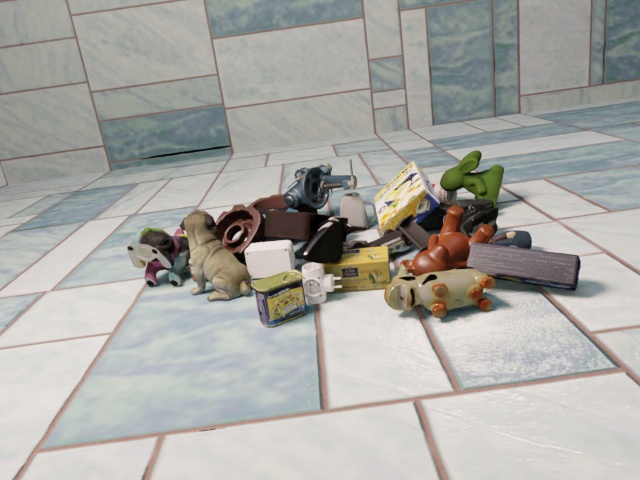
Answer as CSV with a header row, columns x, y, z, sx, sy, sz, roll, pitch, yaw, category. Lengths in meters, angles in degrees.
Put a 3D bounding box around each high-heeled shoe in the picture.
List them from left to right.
x,y,z,sx,sy,sz,roll,pitch,yaw,category
-0.002,-0.004,1.202,0.145,0.086,0.249,0,13,38,high-heeled shoe

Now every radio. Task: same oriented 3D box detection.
x,y,z,sx,sy,sz,roll,pitch,yaw,category
-0.029,-0.035,1.404,0.131,0.073,0.229,5,3,32,radio

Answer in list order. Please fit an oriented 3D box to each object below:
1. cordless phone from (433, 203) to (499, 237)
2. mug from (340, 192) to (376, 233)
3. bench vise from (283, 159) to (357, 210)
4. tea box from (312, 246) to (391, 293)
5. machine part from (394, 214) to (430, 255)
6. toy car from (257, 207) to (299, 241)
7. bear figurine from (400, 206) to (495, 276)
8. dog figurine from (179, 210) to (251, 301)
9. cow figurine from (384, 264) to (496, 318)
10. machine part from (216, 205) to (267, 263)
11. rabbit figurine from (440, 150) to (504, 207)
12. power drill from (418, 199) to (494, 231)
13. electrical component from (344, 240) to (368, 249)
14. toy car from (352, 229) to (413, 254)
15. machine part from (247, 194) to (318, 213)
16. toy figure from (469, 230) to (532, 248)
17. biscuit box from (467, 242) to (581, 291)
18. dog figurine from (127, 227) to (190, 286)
x,y,z,sx,sy,sz,roll,pitch,yaw,category
0.337,-0.053,1.346,0.146,0.088,0.184,-22,34,-36,cordless phone
0.107,-0.083,1.546,0.110,0.107,0.081,-10,20,-1,mug
0.016,-0.162,1.550,0.241,0.128,0.223,0,20,39,bench vise
0.071,0.065,1.189,0.170,0.068,0.098,-7,18,6,tea box
0.236,0.001,1.274,0.084,0.039,0.139,-24,61,-27,machine part
-0.138,-0.034,1.506,0.162,0.102,0.109,-2,16,27,toy car
0.268,0.022,1.147,0.120,0.131,0.196,37,34,26,bear figurine
-0.234,0.030,1.228,0.173,0.190,0.121,3,22,26,dog figurine
0.217,0.092,1.025,0.195,0.085,0.127,-8,17,-9,cow figurine
-0.218,-0.010,1.417,0.179,0.056,0.179,-18,51,23,machine part
0.440,-0.173,1.568,0.170,0.158,0.121,12,32,11,rabbit figurine
0.346,-0.090,1.534,0.232,0.085,0.207,-18,28,-19,power drill
0.097,0.019,1.384,0.094,0.021,0.063,0,20,23,electrical component
0.155,0.018,1.316,0.202,0.056,0.074,-21,17,-37,toy car
-0.118,-0.078,1.659,0.201,0.087,0.201,-1,18,18,machine part
0.401,0.008,1.228,0.155,0.064,0.058,-7,25,1,toy figure
0.396,0.051,1.050,0.203,0.062,0.059,8,-9,26,biscuit box
-0.383,0.011,1.384,0.109,0.191,0.219,-8,33,18,dog figurine
